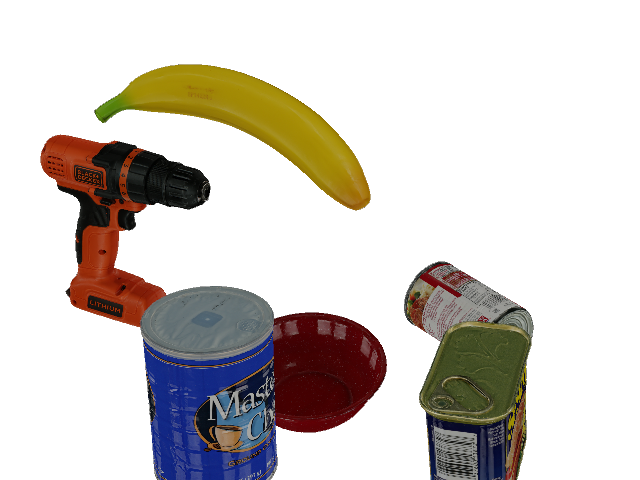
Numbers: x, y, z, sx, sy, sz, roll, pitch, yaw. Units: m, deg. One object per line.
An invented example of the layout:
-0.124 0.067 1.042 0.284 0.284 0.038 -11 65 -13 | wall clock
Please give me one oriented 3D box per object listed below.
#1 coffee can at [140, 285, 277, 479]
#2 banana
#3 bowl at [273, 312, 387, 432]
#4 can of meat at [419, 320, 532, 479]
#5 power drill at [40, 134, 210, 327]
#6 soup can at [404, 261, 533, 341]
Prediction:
-0.086 0.121 0.849 0.103 0.140 0.103 0 26 0 | coffee can
-0.051 -0.079 0.732 0.198 0.069 0.037 19 -13 9 | banana
-0.012 0.145 1.097 0.162 0.055 0.162 -2 36 2 | bowl
0.101 0.115 0.682 0.057 0.084 0.102 4 30 19 | can of meat
-0.193 -0.008 1.076 0.185 0.188 0.057 15 30 22 | power drill
0.135 0.070 0.974 0.068 0.068 0.102 0 23 -40 | soup can
